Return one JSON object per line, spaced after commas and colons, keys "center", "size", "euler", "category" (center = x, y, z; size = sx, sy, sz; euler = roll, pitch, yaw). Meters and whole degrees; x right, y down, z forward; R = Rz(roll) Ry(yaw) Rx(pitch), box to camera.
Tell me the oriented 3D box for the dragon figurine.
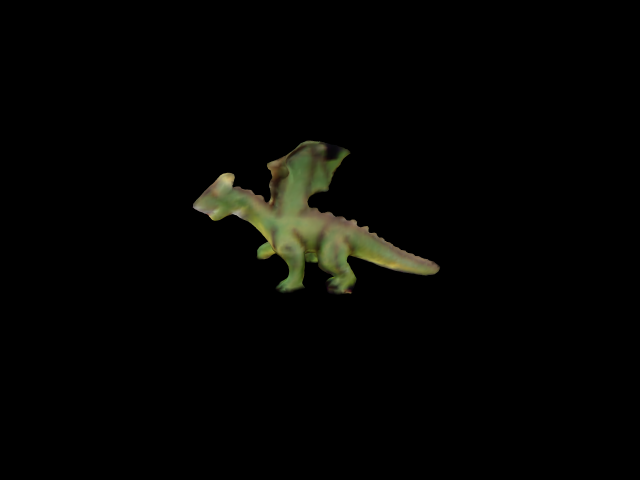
{"center": [0.003, -0.043, 0.850], "size": [0.410, 0.238, 0.125], "euler": [-1, 29, -2], "category": "dragon figurine"}
